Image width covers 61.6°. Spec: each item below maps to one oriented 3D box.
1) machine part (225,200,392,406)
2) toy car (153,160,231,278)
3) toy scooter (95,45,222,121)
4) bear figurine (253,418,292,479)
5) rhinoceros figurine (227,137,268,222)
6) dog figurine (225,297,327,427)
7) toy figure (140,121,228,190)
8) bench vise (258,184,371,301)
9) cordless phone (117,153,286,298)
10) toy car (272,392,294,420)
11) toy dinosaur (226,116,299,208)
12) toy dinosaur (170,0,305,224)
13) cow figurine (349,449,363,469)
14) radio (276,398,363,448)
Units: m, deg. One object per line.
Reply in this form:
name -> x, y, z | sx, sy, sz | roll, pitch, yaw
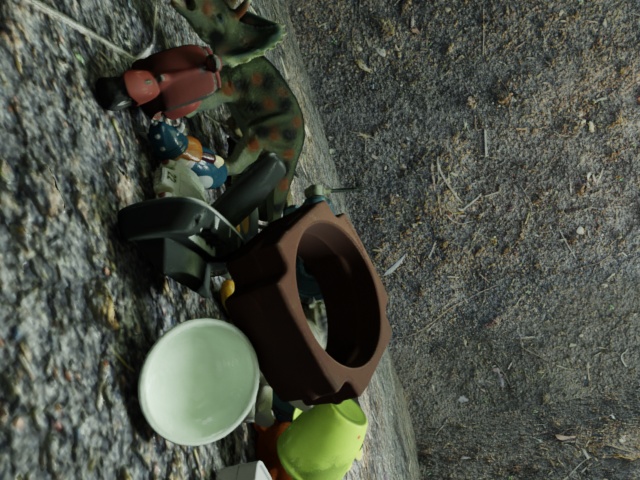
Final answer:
machine part -> -0.007, 0.071, 0.627 | 0.201, 0.087, 0.201 | 61, 32, -12
toy car -> -0.156, -0.021, 0.703 | 0.201, 0.056, 0.073 | 64, 14, -51
toy scooter -> -0.170, -0.191, 0.646 | 0.184, 0.135, 0.075 | -72, 145, -75
bear figurine -> -0.030, 0.319, 0.712 | 0.120, 0.132, 0.196 | 49, 29, -29
rhinoceros figurine -> -0.116, -0.124, 0.937 | 0.073, 0.112, 0.190 | -4, 85, -78
dog figurine -> -0.060, 0.123, 0.722 | 0.172, 0.121, 0.191 | 55, 32, -21
toy figure -> -0.173, -0.109, 0.708 | 0.058, 0.064, 0.154 | 56, 8, 19
bench vise -> -0.012, -0.002, 0.823 | 0.240, 0.129, 0.223 | 43, 54, -67
cordless phone -> -0.112, -0.038, 0.591 | 0.089, 0.184, 0.146 | 40, -7, 23
toy car -> -0.040, 0.223, 0.811 | 0.109, 0.162, 0.102 | -61, 170, -53
toy dinosaur -> -0.104, -0.195, 1.080 | 0.198, 0.105, 0.472 | 66, 8, -50
toy dinosaur -> -0.096, -0.192, 0.823 | 0.404, 0.192, 0.131 | 61, 14, -23
cow figurine -> 0.002, 0.345, 0.994 | 0.068, 0.098, 0.167 | -26, 93, -53
radio -> -0.014, 0.242, 0.899 | 0.073, 0.131, 0.229 | -30, 105, -80
